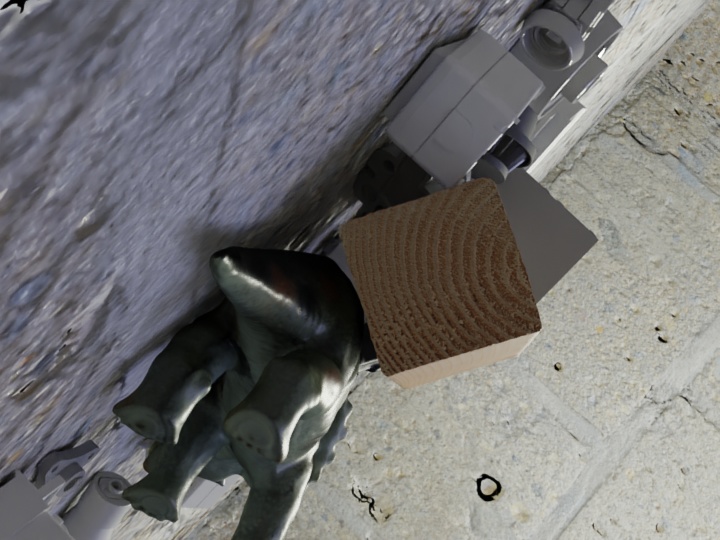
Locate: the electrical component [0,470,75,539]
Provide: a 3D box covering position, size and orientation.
[{"bbox_3d":[-0.202,0.174,0.580,0.121,0.063,0.079,-49,174,31],"label":"electrical component"}]

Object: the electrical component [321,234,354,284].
[{"bbox_3d":[0.000,0.000,0.821,0.044,0.065,0.044,-47,-167,14],"label":"electrical component"}]

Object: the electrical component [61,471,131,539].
[{"bbox_3d":[-0.197,0.182,0.803,0.065,0.044,0.044,-53,172,21],"label":"electrical component"}]

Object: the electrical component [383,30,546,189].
[{"bbox_3d":[0.062,-0.099,0.633,0.061,0.061,0.096,-48,-179,31],"label":"electrical component"}]

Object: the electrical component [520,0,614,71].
[{"bbox_3d":[0.145,-0.175,0.760,0.055,0.048,0.066,-52,177,-23],"label":"electrical component"}]

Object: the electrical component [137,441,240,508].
[{"bbox_3d":[-0.146,0.151,0.866,0.047,0.065,0.077,-48,145,18],"label":"electrical component"}]

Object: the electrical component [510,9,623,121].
[{"bbox_3d":[0.162,-0.167,0.855,0.108,0.060,0.108,-45,174,-6],"label":"electrical component"}]

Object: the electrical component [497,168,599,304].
[{"bbox_3d":[0.111,-0.044,0.888,0.089,0.150,0.062,-47,173,9],"label":"electrical component"}]

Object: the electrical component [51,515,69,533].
[{"bbox_3d":[-0.212,0.185,0.686,0.045,0.045,0.055,-40,171,-47],"label":"electrical component"}]

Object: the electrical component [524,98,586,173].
[{"bbox_3d":[0.150,-0.128,1.035,0.079,0.063,0.121,-39,171,-49],"label":"electrical component"}]

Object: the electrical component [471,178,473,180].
[{"bbox_3d":[0.045,-0.057,0.798,0.089,0.056,0.050,-41,172,-43],"label":"electrical component"}]

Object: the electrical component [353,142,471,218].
[{"bbox_3d":[0.038,-0.061,0.718,0.057,0.058,0.078,-37,169,-43],"label":"electrical component"}]
